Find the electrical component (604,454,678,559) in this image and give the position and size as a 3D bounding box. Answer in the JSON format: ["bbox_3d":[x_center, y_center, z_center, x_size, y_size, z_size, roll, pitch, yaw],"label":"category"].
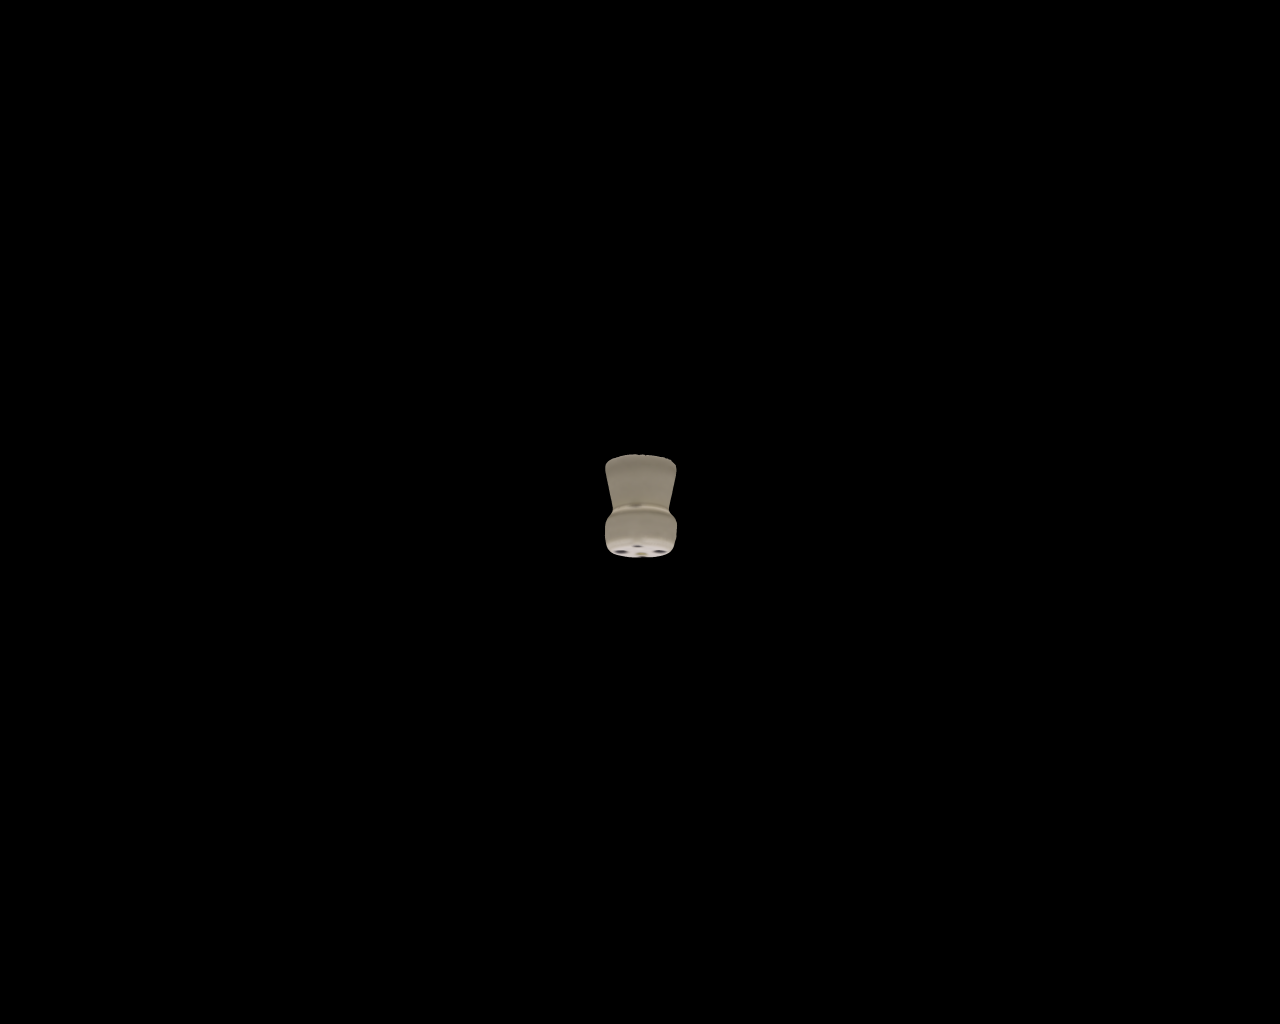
[{"bbox_3d":[0.001,-0.003,0.650,0.045,0.055,0.045,0,-15,0],"label":"electrical component"}]
